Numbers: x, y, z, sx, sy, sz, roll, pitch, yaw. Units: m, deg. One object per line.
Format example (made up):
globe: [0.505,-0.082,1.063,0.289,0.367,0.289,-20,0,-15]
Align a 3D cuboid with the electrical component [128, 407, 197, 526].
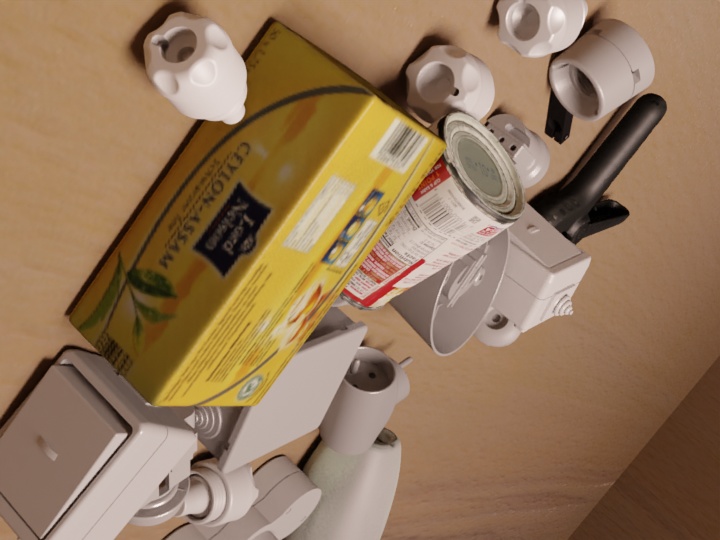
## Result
electrical component: [-0.120,0.110,0.601,0.066,0.048,0.055,-31,143,-37]

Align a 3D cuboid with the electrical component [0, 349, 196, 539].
electrical component: [-0.140,0.094,0.519,0.096,0.062,0.061,-50,157,2]

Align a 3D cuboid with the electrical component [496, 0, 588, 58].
electrical component: [0.110,-0.147,0.622,0.062,0.043,0.043,-25,147,-47]

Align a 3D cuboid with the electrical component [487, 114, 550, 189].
electrical component: [0.101,-0.079,0.716,0.040,0.040,0.046,-52,151,5]

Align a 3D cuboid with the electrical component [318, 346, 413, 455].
electrical component: [0.010,0.089,0.802,0.079,0.043,0.077,-30,150,-37]

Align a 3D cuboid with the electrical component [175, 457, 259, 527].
electrical component: [-0.099,0.144,0.692,0.062,0.043,0.043,-2,128,-58]

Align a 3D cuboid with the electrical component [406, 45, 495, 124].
electrical component: [0.054,-0.099,0.595,0.043,0.043,0.062,-57,157,16]

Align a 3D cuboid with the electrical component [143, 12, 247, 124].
electrical component: [-0.062,-0.076,0.435,0.035,0.035,0.061,-48,159,-4]

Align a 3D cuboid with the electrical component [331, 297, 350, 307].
electrical component: [0.000,0.000,0.652,0.078,0.040,0.040,-6,131,-58]

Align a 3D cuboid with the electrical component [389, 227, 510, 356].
electrical component: [0.062,0.000,0.733,0.099,0.064,0.099,-39,155,-23]

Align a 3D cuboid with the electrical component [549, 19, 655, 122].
electrical component: [0.161,-0.133,0.722,0.047,0.055,0.055,-37,154,-18]

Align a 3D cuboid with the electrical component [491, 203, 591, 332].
electrical component: [0.123,-0.004,0.794,0.062,0.096,0.061,-20,141,-48]

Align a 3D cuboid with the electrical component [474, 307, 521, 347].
electrical component: [0.120,0.046,0.933,0.048,0.048,0.062,-49,164,-2]

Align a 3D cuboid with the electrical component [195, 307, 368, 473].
electrical component: [-0.053,0.062,0.640,0.100,0.048,0.099,-19,142,-50]

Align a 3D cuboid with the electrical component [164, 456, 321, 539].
electrical component: [-0.078,0.201,0.775,0.138,0.074,0.052,-33,152,-34]
